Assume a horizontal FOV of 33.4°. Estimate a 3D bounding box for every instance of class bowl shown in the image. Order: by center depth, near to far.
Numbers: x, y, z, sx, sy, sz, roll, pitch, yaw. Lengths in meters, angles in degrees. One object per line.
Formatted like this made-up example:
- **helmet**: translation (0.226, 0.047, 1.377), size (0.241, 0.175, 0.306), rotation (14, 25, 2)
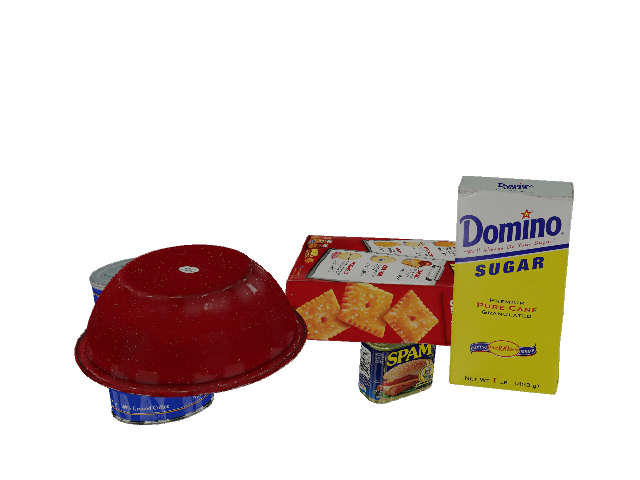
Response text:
- **bowl**: translation (-0.090, 0.045, 0.733), size (0.162, 0.055, 0.162), rotation (-2, 22, 1)

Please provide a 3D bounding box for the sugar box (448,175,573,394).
- **sugar box**: translation (0.157, 0.038, 0.887), size (0.093, 0.176, 0.048), rotation (4, 23, 12)

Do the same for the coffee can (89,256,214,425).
- **coffee can**: translation (-0.163, 0.094, 1.040), size (0.103, 0.140, 0.103), rotation (-6, 14, 1)

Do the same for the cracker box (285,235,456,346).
- **cracker box**: translation (0.080, 0.051, 1.098), size (0.214, 0.072, 0.164), rotation (3, 16, 6)

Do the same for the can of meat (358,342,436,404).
- **can of meat**: translation (0.097, 0.150, 1.343), size (0.101, 0.084, 0.058), rotation (-12, 29, -29)
